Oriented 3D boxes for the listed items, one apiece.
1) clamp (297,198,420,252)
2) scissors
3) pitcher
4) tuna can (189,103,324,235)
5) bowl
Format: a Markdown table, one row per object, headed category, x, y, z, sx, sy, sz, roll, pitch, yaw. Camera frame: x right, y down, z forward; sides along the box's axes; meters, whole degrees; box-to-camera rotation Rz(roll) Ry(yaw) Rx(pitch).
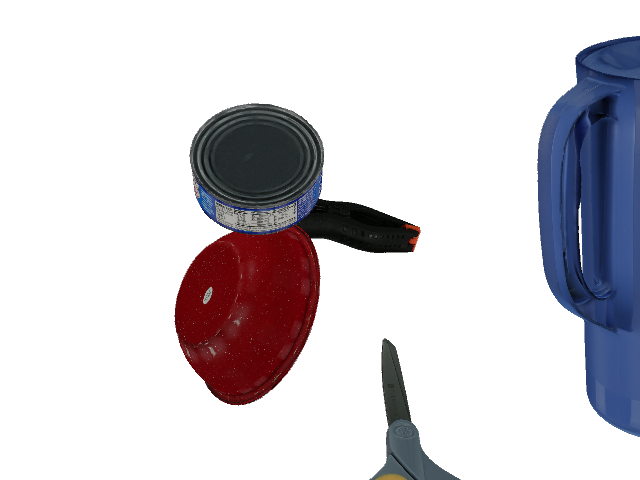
| category | x | y | z | sx | sy | sz | roll | pitch | yaw |
| --- | --- | --- | --- | --- | --- | --- | --- | --- | --- |
| clamp | 0.011 | -0.019 | 1.179 | 0.210 | 0.036 | 0.164 | 15 | 21 | -8 |
| scissors | 0.066 | 0.124 | 0.618 | 0.096 | 0.016 | 0.201 | 12 | 32 | 8 |
| pitcher | 0.213 | 0.001 | 0.656 | 0.149 | 0.243 | 0.144 | 3 | 22 | 16 |
| tuna can | -0.041 | -0.046 | 0.691 | 0.086 | 0.086 | 0.034 | 0 | -35 | -2 |
| bowl | -0.073 | 0.052 | 0.883 | 0.055 | 0.162 | 0.162 | 23 | -14 | -35 |
